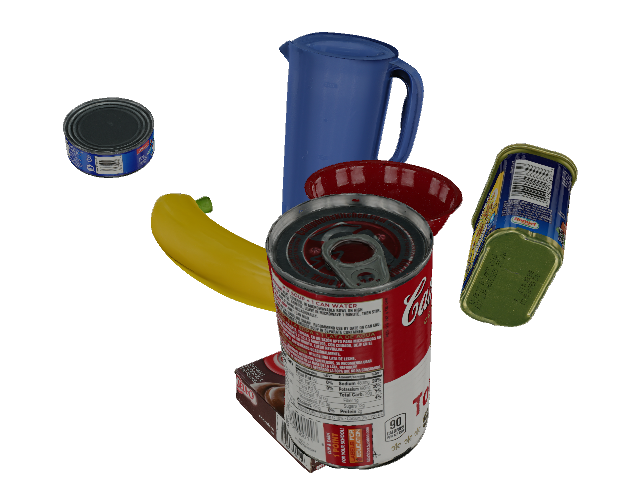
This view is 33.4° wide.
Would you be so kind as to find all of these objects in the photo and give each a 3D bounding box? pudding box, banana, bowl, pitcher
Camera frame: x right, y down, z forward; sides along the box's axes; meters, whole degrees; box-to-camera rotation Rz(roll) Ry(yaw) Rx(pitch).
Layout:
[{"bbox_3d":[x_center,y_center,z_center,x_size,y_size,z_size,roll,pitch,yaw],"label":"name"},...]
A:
[{"bbox_3d":[-0.004,0.132,0.883,0.089,0.039,0.114,-20,40,-30],"label":"pudding box"},{"bbox_3d":[-0.061,0.004,0.684,0.069,0.037,0.198,-14,29,-28],"label":"banana"},{"bbox_3d":[0.062,-0.029,1.100,0.162,0.055,0.162,3,26,-2],"label":"bowl"},{"bbox_3d":[0.026,-0.126,1.316,0.144,0.243,0.149,-4,25,-22],"label":"pitcher"}]

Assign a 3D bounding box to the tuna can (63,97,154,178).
[{"bbox_3d":[-0.202,-0.099,1.026,0.086,0.034,0.086,2,44,-2],"label":"tuna can"}]

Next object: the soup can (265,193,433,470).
[{"bbox_3d":[0.014,0.041,0.459,0.068,0.102,0.068,-2,35,1],"label":"soup can"}]

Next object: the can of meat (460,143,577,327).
[{"bbox_3d":[0.136,-0.001,0.739,0.057,0.084,0.102,17,-41,2],"label":"can of meat"}]
